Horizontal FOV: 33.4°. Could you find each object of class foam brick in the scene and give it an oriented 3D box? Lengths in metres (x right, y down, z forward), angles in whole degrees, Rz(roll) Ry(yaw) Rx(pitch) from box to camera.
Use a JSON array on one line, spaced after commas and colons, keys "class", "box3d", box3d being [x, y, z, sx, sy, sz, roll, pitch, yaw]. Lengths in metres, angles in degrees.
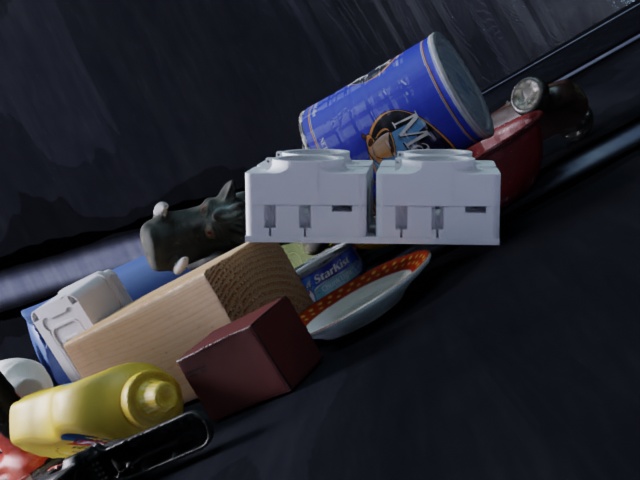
[{"class": "foam brick", "box3d": [-0.048, 0.082, 0.733, 0.078, 0.053, 0.051, -26, 6, 35]}]

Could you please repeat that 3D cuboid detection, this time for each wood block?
[{"class": "wood block", "box3d": [-0.109, 0.079, 0.893, 0.207, 0.091, 0.090, -27, 5, 42]}]

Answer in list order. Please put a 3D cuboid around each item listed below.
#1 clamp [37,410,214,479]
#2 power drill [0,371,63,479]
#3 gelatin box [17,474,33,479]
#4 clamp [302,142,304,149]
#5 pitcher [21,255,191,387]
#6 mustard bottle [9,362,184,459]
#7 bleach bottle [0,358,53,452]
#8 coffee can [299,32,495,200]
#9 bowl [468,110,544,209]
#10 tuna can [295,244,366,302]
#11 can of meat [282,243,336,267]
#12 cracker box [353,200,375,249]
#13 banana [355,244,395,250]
[{"class": "clamp", "box3d": [-0.137, 0.148, 0.691, 0.120, 0.039, 0.172, -19, -2, -22]}, {"class": "power drill", "box3d": [-0.305, 0.137, 0.911, 0.185, 0.187, 0.057, -24, 9, 41]}, {"class": "gelatin box", "box3d": [-0.253, 0.212, 0.773, 0.073, 0.030, 0.089, -28, 6, 31]}, {"class": "clamp", "box3d": [0.030, -0.085, 1.386, 0.209, 0.036, 0.165, 4, -16, -22]}, {"class": "pitcher", "box3d": [-0.186, 0.085, 1.158, 0.242, 0.145, 0.149, -28, 16, -13]}, {"class": "mustard bottle", "box3d": [-0.157, 0.127, 0.797, 0.096, 0.058, 0.192, 7, -18, -34]}, {"class": "bleach bottle", "box3d": [-0.296, 0.155, 1.048, 0.068, 0.102, 0.251, 2, -14, -20]}, {"class": "coffee can", "box3d": [0.067, -0.103, 0.939, 0.140, 0.103, 0.102, -28, 6, 21]}, {"class": "bowl", "box3d": [0.138, -0.053, 0.949, 0.162, 0.055, 0.162, -30, 5, 3]}, {"class": "tuna can", "box3d": [0.000, 0.036, 1.004, 0.086, 0.034, 0.086, -30, 5, 3]}, {"class": "can of meat", "box3d": [-0.007, 0.001, 1.103, 0.083, 0.057, 0.102, -32, -24, -44]}, {"class": "cracker box", "box3d": [0.021, -0.026, 1.271, 0.163, 0.072, 0.214, -33, 5, -35]}, {"class": "banana", "box3d": [0.079, -0.026, 1.076, 0.070, 0.037, 0.197, -11, 14, 12]}]
